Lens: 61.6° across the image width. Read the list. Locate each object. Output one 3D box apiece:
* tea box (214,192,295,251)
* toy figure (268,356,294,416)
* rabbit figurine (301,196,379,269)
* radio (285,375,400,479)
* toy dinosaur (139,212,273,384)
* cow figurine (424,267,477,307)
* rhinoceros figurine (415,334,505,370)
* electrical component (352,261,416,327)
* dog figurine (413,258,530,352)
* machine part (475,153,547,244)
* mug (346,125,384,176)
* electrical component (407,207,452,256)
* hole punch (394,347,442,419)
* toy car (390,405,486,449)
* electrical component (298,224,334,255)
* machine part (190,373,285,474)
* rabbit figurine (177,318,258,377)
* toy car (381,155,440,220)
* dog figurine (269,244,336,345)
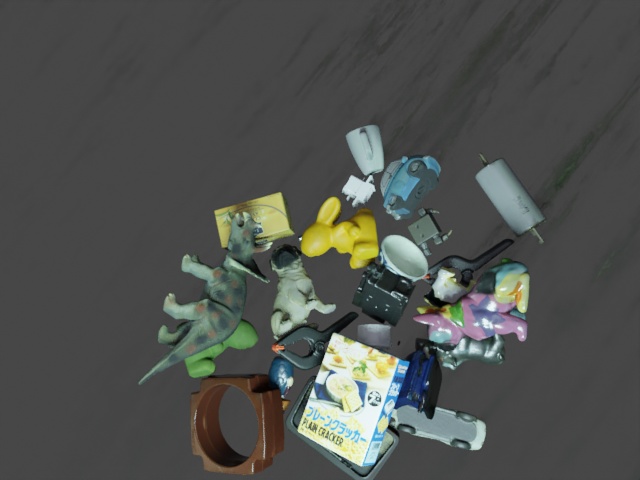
[{"bbox_3d":[-0.156,-0.041,1.286,0.170,0.068,0.098,-16,77,5],"label":"tea box"},{"bbox_3d":[-0.093,0.341,1.208,0.058,0.064,0.154,12,85,-27],"label":"toy figure"},{"bbox_3d":[0.040,-0.015,1.214,0.173,0.122,0.162,-8,81,2],"label":"rabbit figurine"},{"bbox_3d":[0.046,0.408,1.164,0.230,0.073,0.131,33,85,16],"label":"radio"},{"bbox_3d":[-0.227,0.139,1.163,0.192,0.131,0.405,15,66,1],"label":"toy dinosaur"},{"bbox_3d":[0.313,0.132,1.151,0.167,0.068,0.098,28,99,7],"label":"cow figurine"},{"bbox_3d":[0.304,0.226,1.165,0.190,0.073,0.112,4,91,8],"label":"rhinoceros figurine"},{"bbox_3d":[0.137,0.126,1.179,0.115,0.134,0.058,28,50,15],"label":"electrical component"},{"bbox_3d":[0.298,0.130,1.068,0.219,0.108,0.191,1,101,15],"label":"dog figurine"},{"bbox_3d":[0.425,-0.095,1.199,0.079,0.079,0.243,-30,76,2],"label":"machine part"},{"bbox_3d":[0.115,-0.209,1.260,0.081,0.109,0.107,-18,90,1],"label":"mug"},{"bbox_3d":[0.250,-0.025,1.233,0.078,0.045,0.102,-42,71,29],"label":"electrical component"},{"bbox_3d":[0.196,0.294,1.108,0.092,0.115,0.142,11,56,25],"label":"hole punch"},{"bbox_3d":[0.249,0.389,1.146,0.202,0.056,0.073,12,75,14],"label":"toy car"},{"bbox_3d":[-0.003,-0.004,1.277,0.094,0.021,0.063,-23,77,3],"label":"electrical component"},{"bbox_3d":[-0.180,0.394,1.170,0.201,0.087,0.201,-9,81,28],"label":"machine part"},{"bbox_3d":[-0.234,0.224,1.242,0.170,0.121,0.159,-17,69,-13],"label":"rabbit figurine"},{"bbox_3d":[0.196,-0.132,1.239,0.103,0.109,0.161,41,100,36],"label":"toy car"},{"bbox_3d":[-0.079,0.123,1.240,0.172,0.121,0.191,-41,57,6],"label":"dog figurine"}]
